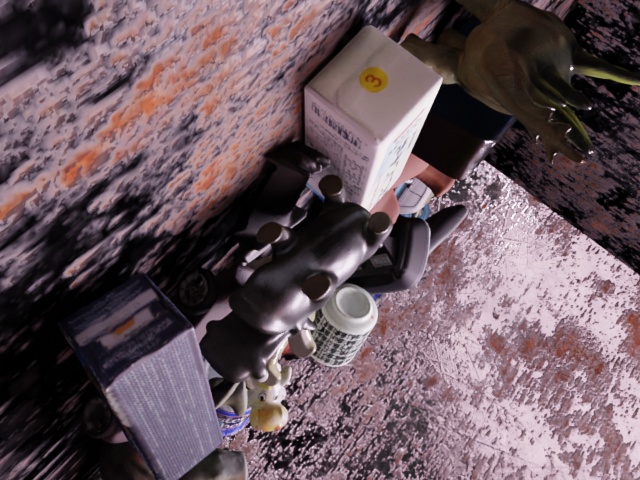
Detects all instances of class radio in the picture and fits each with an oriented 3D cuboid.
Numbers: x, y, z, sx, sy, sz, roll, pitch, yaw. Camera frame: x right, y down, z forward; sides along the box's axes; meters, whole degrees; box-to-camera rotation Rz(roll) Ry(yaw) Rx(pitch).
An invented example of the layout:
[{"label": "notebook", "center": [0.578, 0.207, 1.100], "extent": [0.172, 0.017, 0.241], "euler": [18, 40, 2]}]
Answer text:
[{"label": "radio", "center": [0.185, -0.180, 0.662], "extent": [0.229, 0.131, 0.073], "euler": [-45, 167, -33]}]

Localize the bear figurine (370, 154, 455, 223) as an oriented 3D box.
[{"label": "bear figurine", "center": [0.097, -0.073, 0.692], "extent": [0.196, 0.132, 0.120], "euler": [-53, 175, -28]}]

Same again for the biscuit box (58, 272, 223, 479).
[{"label": "biscuit box", "center": [-0.121, 0.113, 0.393], "extent": [0.063, 0.059, 0.202], "euler": [-35, 150, -28]}]

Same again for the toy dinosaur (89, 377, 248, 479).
[{"label": "toy dinosaur", "center": [-0.185, 0.253, 0.613], "extent": [0.192, 0.131, 0.404], "euler": [-1, 128, -17]}]

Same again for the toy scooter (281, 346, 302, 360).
[{"label": "toy scooter", "center": [-0.025, 0.152, 0.972], "extent": [0.184, 0.135, 0.075], "euler": [-49, 172, -5]}]

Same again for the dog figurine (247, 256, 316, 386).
[{"label": "dog figurine", "center": [-0.039, 0.047, 0.637], "extent": [0.172, 0.121, 0.190], "euler": [-47, -172, 39]}]

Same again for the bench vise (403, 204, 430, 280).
[{"label": "bench vise", "center": [0.151, -0.020, 1.067], "extent": [0.240, 0.129, 0.223], "euler": [67, 29, -73]}]

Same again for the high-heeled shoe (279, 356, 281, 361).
[{"label": "high-heeled shoe", "center": [-0.065, 0.109, 0.846], "extent": [0.249, 0.086, 0.145], "euler": [-33, -149, 54]}]

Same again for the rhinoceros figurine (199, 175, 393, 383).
[{"label": "rhinoceros figurine", "center": [-0.021, 0.032, 0.442], "extent": [0.190, 0.073, 0.112], "euler": [-45, 168, -24]}]

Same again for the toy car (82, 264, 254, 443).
[{"label": "toy car", "center": [-0.130, 0.098, 0.482], "extent": [0.202, 0.053, 0.089], "euler": [-53, 151, 6]}]

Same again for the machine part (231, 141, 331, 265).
[{"label": "machine part", "center": [-0.036, -0.032, 0.478], "extent": [0.084, 0.039, 0.138], "euler": [-34, 165, -36]}]

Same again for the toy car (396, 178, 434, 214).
[{"label": "toy car", "center": [0.147, -0.100, 0.907], "extent": [0.161, 0.103, 0.109], "euler": [-53, 172, 28]}]

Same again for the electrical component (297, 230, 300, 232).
[{"label": "electrical component", "center": [-0.001, -0.002, 0.672], "extent": [0.063, 0.021, 0.094], "euler": [-8, 168, 29]}]

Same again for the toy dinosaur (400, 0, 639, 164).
[{"label": "toy dinosaur", "center": [0.178, -0.161, 0.481], "extent": [0.471, 0.199, 0.105], "euler": [-43, 161, -54]}]

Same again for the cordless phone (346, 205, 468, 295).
[{"label": "cordless phone", "center": [0.115, -0.003, 0.763], "extent": [0.184, 0.088, 0.147], "euler": [-34, -167, -37]}]

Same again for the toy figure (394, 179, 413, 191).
[{"label": "toy figure", "center": [0.082, -0.076, 0.798], "extent": [0.154, 0.064, 0.057], "euler": [-43, 160, -33]}]

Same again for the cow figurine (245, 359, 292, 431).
[{"label": "cow figurine", "center": [-0.077, 0.157, 0.681], "extent": [0.068, 0.167, 0.098], "euler": [-2, 113, -23]}]
